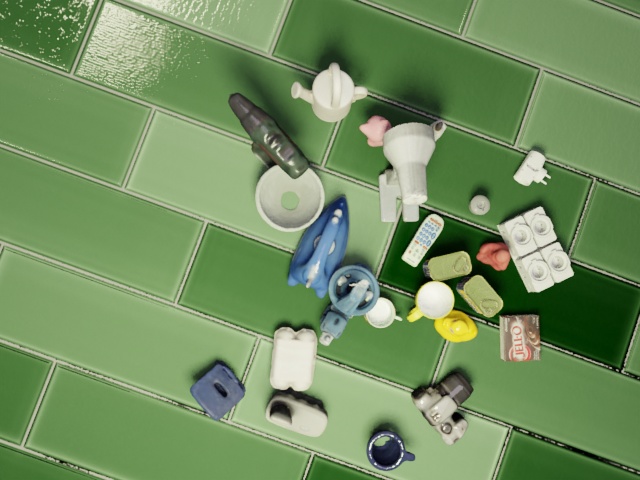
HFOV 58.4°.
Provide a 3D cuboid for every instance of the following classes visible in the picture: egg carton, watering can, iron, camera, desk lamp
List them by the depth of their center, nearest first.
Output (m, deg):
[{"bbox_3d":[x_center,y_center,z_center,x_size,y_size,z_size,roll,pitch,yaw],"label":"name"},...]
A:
[{"bbox_3d":[0.204,-0.152,1.341,0.118,0.213,0.203,-3,87,-2],"label":"desk lamp"},{"bbox_3d":[0.024,-0.350,1.354,0.173,0.194,0.101,-24,88,-3],"label":"watering can"},{"bbox_3d":[0.012,0.005,1.361,0.118,0.141,0.258,22,86,-1],"label":"iron"},{"bbox_3d":[0.312,0.396,1.374,0.137,0.100,0.143,-40,89,-4],"label":"camera"},{"bbox_3d":[-0.063,0.287,1.380,0.107,0.069,0.150,5,87,-2],"label":"egg carton"}]

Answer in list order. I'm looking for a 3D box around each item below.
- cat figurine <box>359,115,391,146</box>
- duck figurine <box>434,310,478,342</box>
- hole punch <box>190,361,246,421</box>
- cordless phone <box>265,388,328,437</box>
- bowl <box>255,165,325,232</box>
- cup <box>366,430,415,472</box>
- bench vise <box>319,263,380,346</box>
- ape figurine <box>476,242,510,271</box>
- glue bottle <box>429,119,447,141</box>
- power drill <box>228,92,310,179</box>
[{"bbox_3d":[0.160,-0.258,1.393,0.128,0.117,0.067,27,86,0],"label":"cat figurine"},{"bbox_3d":[0.337,0.213,1.392,0.104,0.086,0.077,18,86,-1],"label":"duck figurine"},{"bbox_3d":[-0.241,0.356,1.358,0.101,0.091,0.108,-41,89,-4],"label":"hole punch"},{"bbox_3d":[-0.054,0.414,1.316,0.147,0.185,0.094,17,86,-1],"label":"cordless phone"},{"bbox_3d":[-0.073,-0.102,1.397,0.167,0.074,0.167,0,87,-2],"label":"bowl"},{"bbox_3d":[0.165,0.494,1.366,0.118,0.095,0.092,14,87,-1],"label":"cup"},{"bbox_3d":[0.073,0.152,1.317,0.121,0.219,0.207,12,87,-1],"label":"bench vise"},{"bbox_3d":[0.435,0.039,1.401,0.076,0.092,0.078,-26,88,-3],"label":"ape figurine"},{"bbox_3d":[0.270,-0.256,1.369,0.078,0.173,0.037,-45,89,-4],"label":"glue bottle"},{"bbox_3d":[-0.119,-0.230,1.335,0.229,0.208,0.075,44,86,1],"label":"power drill"}]
